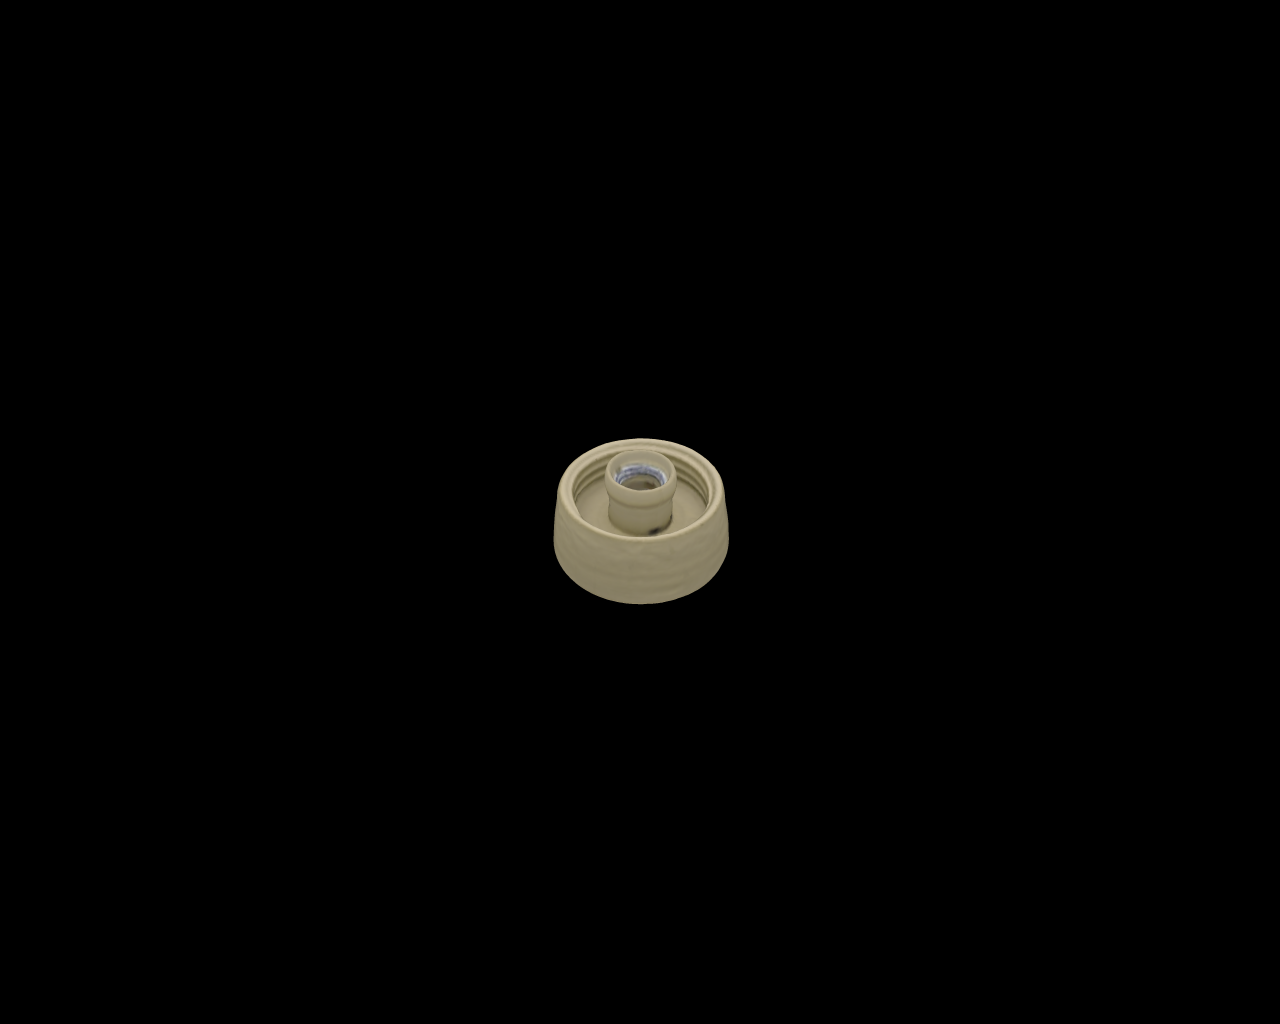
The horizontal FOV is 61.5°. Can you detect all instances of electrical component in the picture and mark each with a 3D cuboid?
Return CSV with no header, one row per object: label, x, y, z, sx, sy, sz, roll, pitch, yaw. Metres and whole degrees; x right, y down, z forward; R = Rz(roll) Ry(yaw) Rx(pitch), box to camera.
electrical component,0.001,-0.003,0.650,0.108,0.060,0.108,0,41,0
